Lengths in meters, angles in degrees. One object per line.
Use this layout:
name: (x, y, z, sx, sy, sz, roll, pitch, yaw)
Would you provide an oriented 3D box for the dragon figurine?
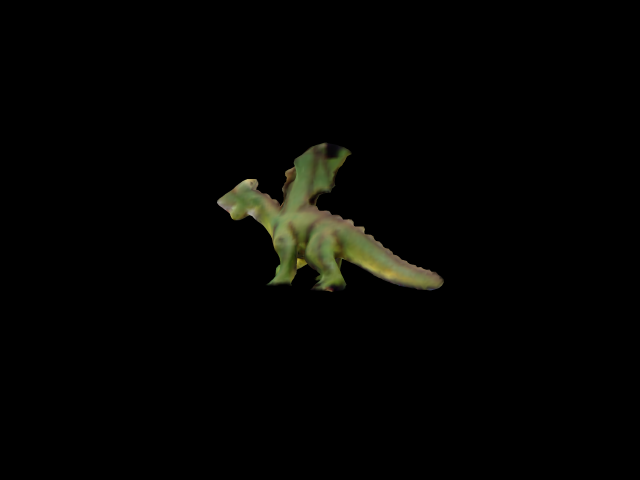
dragon figurine: (0.003, -0.043, 0.850, 0.410, 0.243, 0.122, -1, -3, 27)
